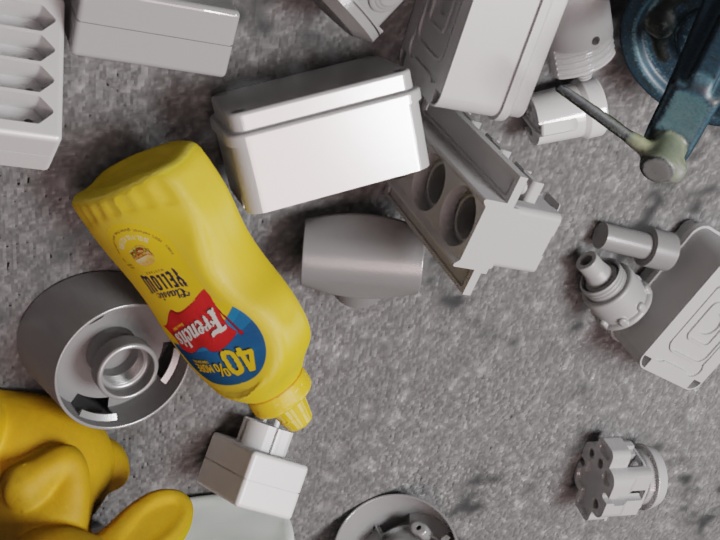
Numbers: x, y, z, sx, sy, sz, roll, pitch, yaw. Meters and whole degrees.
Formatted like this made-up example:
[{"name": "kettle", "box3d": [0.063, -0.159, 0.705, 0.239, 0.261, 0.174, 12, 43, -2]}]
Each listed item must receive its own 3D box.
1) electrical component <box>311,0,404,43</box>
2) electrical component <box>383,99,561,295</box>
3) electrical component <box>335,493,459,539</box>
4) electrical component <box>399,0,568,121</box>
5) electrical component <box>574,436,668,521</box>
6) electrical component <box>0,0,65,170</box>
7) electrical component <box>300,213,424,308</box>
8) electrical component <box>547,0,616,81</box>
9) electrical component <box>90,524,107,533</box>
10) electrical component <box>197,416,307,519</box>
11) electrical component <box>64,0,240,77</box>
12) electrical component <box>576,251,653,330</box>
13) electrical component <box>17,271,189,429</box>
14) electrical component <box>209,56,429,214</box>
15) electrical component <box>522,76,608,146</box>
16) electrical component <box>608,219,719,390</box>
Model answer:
[{"name": "electrical component", "box3d": [-0.008, -0.165, 0.578, 0.051, 0.080, 0.080, -46, 127, 5]}, {"name": "electrical component", "box3d": [0.065, -0.049, 0.660, 0.063, 0.121, 0.078, 8, 119, -30]}, {"name": "electrical component", "box3d": [0.035, 0.235, 0.860, 0.099, 0.099, 0.064, -32, 135, 1]}, {"name": "electrical component", "box3d": [0.074, -0.152, 0.621, 0.057, 0.078, 0.113, 6, 120, -22]}, {"name": "electrical component", "box3d": [0.225, 0.178, 0.922, 0.057, 0.058, 0.078, 1, 122, -19]}, {"name": "electrical component", "box3d": [-0.187, -0.092, 0.564, 0.047, 0.083, 0.076, 5, 158, -25]}, {"name": "electrical component", "box3d": [0.000, 0.000, 0.712, 0.077, 0.043, 0.079, 4, 150, -2]}, {"name": "electrical component", "box3d": [0.134, -0.154, 0.666, 0.043, 0.043, 0.081, -24, 128, -6]}, {"name": "electrical component", "box3d": [-0.189, 0.233, 0.764, 0.064, 0.099, 0.099, -21, 128, -16]}, {"name": "electrical component", "box3d": [-0.071, 0.128, 0.766, 0.047, 0.066, 0.076, 23, 82, -33]}, {"name": "electrical component", "box3d": [-0.107, -0.150, 0.567, 0.083, 0.047, 0.075, 4, 121, -25]}, {"name": "electrical component", "box3d": [0.184, 0.011, 0.800, 0.048, 0.048, 0.062, -41, 121, 8]}, {"name": "electrical component", "box3d": [-0.161, 0.051, 0.688, 0.099, 0.064, 0.099, -17, 124, -27]}, {"name": "electrical component", "box3d": [-0.025, -0.081, 0.625, 0.113, 0.078, 0.057, -16, 112, -11]}, {"name": "electrical component", "box3d": [0.134, -0.103, 0.704, 0.046, 0.040, 0.040, -13, 127, -7]}, {"name": "electrical component", "box3d": [0.256, 0.026, 0.830, 0.078, 0.057, 0.113, 25, 111, -33]}]
